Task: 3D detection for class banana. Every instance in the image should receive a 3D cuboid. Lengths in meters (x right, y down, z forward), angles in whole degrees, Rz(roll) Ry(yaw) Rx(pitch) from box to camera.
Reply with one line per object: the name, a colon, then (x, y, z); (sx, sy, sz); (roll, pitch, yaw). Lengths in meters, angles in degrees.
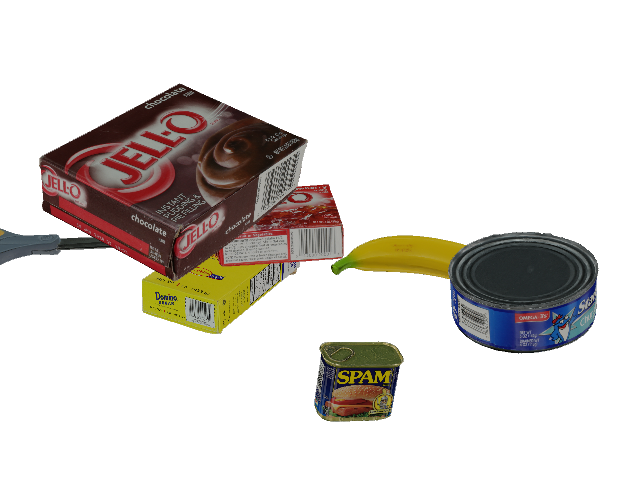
banana: (0.114, 0.027, 1.044); (0.198, 0.037, 0.069); (6, 45, 15)

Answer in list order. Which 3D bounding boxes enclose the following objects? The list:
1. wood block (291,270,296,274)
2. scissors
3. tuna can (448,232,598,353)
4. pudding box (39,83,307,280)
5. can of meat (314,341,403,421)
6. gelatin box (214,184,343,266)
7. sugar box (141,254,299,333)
wood block: (-0.102, -0.039, 1.318); (0.090, 0.090, 0.206); (-7, 29, -20)
scissors: (-0.237, 0.011, 0.871); (0.202, 0.016, 0.096); (4, 24, 8)
tuna can: (0.119, 0.030, 0.627); (0.086, 0.034, 0.086); (-6, 28, 3)
pudding box: (-0.075, -0.034, 0.558); (0.090, 0.039, 0.113); (27, 38, 22)
can of meat: (0.045, 0.176, 1.328); (0.102, 0.084, 0.057); (2, 23, -15)
gelatin box: (-0.032, -0.012, 0.759); (0.089, 0.030, 0.073); (-4, 25, -6)
sugar box: (-0.101, 0.033, 1.128); (0.093, 0.048, 0.176); (15, 31, 22)
